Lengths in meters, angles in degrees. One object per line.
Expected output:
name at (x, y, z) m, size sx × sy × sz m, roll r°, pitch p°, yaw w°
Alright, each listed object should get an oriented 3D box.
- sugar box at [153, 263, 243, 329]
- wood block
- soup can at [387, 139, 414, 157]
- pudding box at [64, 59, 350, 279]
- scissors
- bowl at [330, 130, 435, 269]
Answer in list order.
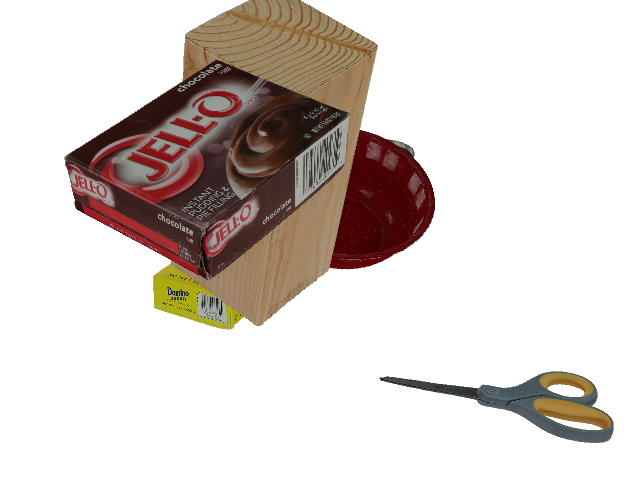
sugar box at (-0.090, 0.029, 1.131) m, size 0.093 × 0.048 × 0.176 m, roll 15°, pitch 31°, yaw 22°
wood block at (-0.037, -0.053, 0.735) m, size 0.091 × 0.206 × 0.090 m, roll 34°, pitch 49°, yaw 22°
soup can at (0.072, -0.060, 1.257) m, size 0.068 × 0.102 × 0.068 m, roll 3°, pitch 28°, yaw -2°
pudding box at (-0.053, -0.039, 0.525) m, size 0.090 × 0.039 × 0.113 m, roll 26°, pitch 46°, yaw 27°
scissors at (0.161, 0.130, 0.949) m, size 0.202 × 0.016 × 0.096 m, roll 16°, pitch 29°, yaw 15°
bowl at (0.017, -0.028, 0.949) m, size 0.162 × 0.162 × 0.055 m, roll 0°, pitch -42°, yaw -10°
